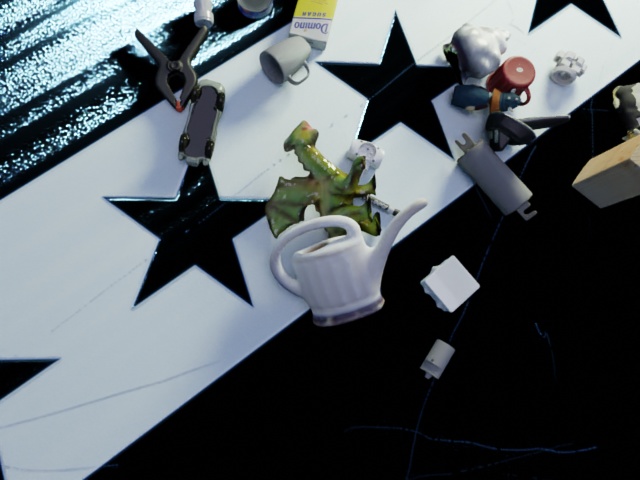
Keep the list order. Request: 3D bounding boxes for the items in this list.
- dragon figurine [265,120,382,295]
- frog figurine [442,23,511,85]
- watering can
[{"bbox_3d":[0.003,-0.056,1.112,0.242,0.123,0.409,-3,94,13],"label":"dragon figurine"},{"bbox_3d":[0.384,-0.454,1.210,0.159,0.120,0.140,-26,64,2],"label":"frog figurine"},{"bbox_3d":[0.069,0.050,1.026,0.346,0.105,0.222,-16,102,17],"label":"watering can"}]
